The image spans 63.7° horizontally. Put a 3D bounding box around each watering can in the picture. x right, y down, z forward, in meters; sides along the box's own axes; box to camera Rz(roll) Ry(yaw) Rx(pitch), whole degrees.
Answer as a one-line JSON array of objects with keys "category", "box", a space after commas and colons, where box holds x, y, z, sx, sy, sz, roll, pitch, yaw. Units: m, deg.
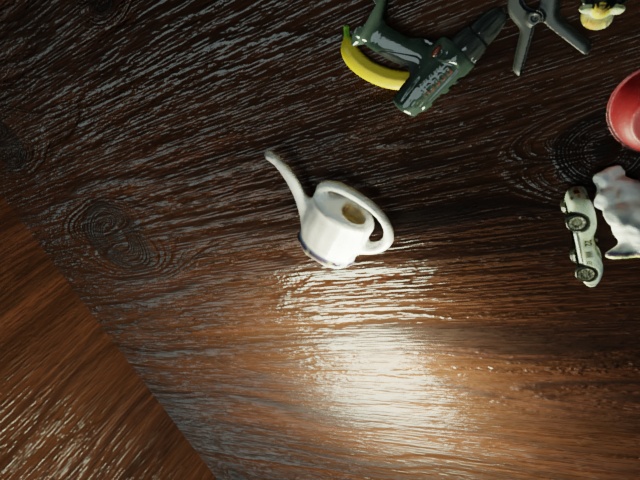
[{"category": "watering can", "box": [0.004, -0.060, 1.199, 0.349, 0.219, 0.106, 31, 45, 7]}]

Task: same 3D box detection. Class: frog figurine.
[{"category": "frog figurine", "box": [0.541, -0.052, 0.880, 0.138, 0.159, 0.122, -6, 0, -16]}]
